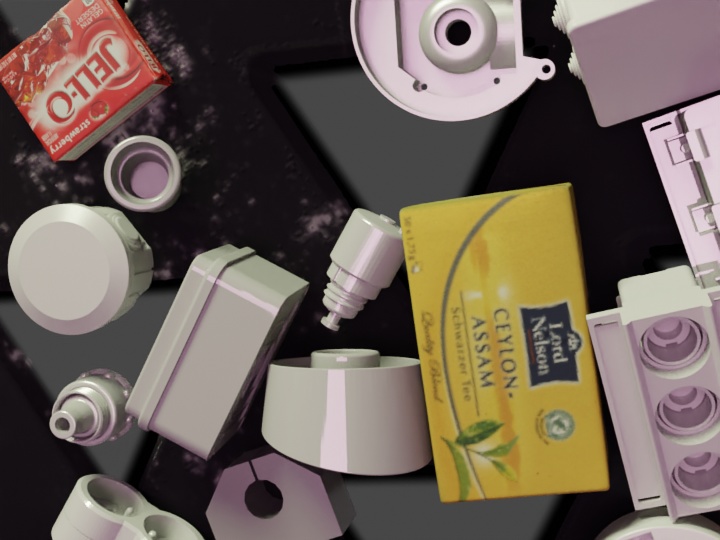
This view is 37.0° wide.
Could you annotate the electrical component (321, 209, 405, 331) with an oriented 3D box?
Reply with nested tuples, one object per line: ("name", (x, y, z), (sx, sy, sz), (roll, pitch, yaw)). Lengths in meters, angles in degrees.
("electrical component", (0.000, 0.000, 0.641), (0.040, 0.040, 0.078), (30, 102, 8))

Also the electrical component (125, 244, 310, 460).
("electrical component", (-0.085, 0.046, 0.647), (0.057, 0.078, 0.113), (28, 101, 5))

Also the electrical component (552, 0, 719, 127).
("electrical component", (0.155, -0.131, 0.565), (0.100, 0.099, 0.048), (-17, 57, 15))

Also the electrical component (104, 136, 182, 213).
("electrical component", (-0.128, -0.054, 0.651), (0.044, 0.065, 0.044), (0, 88, -5))

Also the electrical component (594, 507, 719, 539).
("electrical component", (0.175, 0.188, 0.612), (0.108, 0.060, 0.108), (1, 96, 12))

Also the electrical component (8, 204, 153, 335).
("electrical component", (-0.174, -0.002, 0.675), (0.080, 0.051, 0.080), (1, 96, 12))

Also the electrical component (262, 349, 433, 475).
("electrical component", (-0.007, 0.079, 0.623), (0.099, 0.099, 0.064), (0, 90, 13))

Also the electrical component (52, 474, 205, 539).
("electrical component", (-0.137, 0.198, 0.688), (0.138, 0.052, 0.073), (32, 102, 7))

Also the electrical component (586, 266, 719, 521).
("electrical component", (0.175, 0.065, 0.584), (0.079, 0.063, 0.121), (-14, 111, 13))

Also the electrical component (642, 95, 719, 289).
("electrical component", (0.211, -0.036, 0.579), (0.079, 0.063, 0.121), (-19, 92, 14))

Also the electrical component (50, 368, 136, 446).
("electrical component", (-0.173, 0.090, 0.679), (0.048, 0.062, 0.048), (1, 97, 12))
